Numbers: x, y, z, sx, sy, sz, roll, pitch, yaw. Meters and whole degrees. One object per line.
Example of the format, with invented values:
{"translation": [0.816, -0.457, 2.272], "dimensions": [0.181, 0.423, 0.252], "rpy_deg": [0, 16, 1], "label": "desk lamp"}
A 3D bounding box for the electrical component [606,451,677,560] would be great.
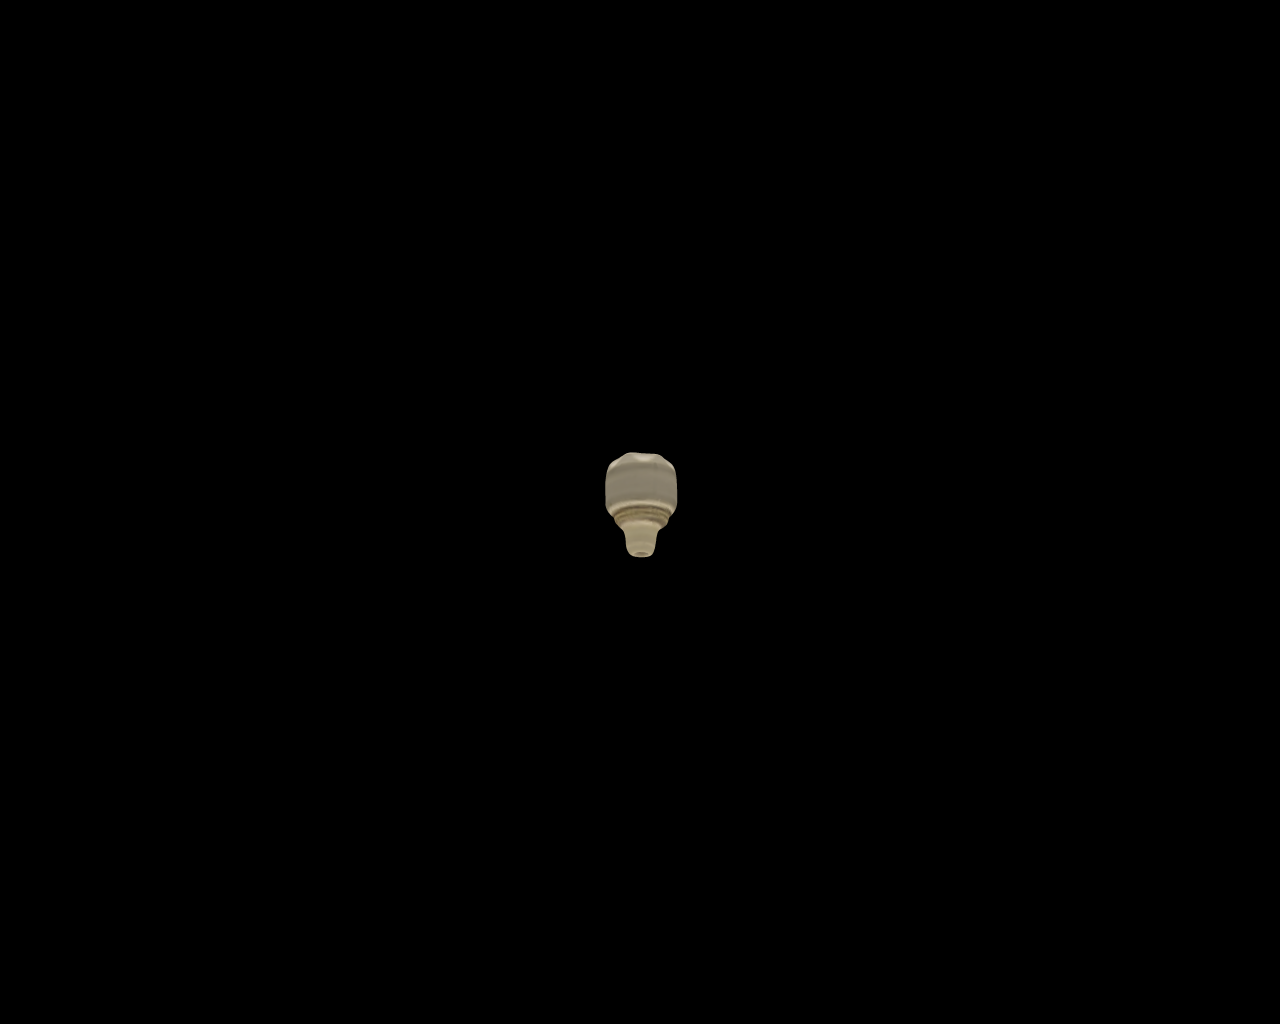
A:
{"translation": [0.001, -0.003, 0.650], "dimensions": [0.043, 0.062, 0.043], "rpy_deg": [0, -20, 0], "label": "electrical component"}
